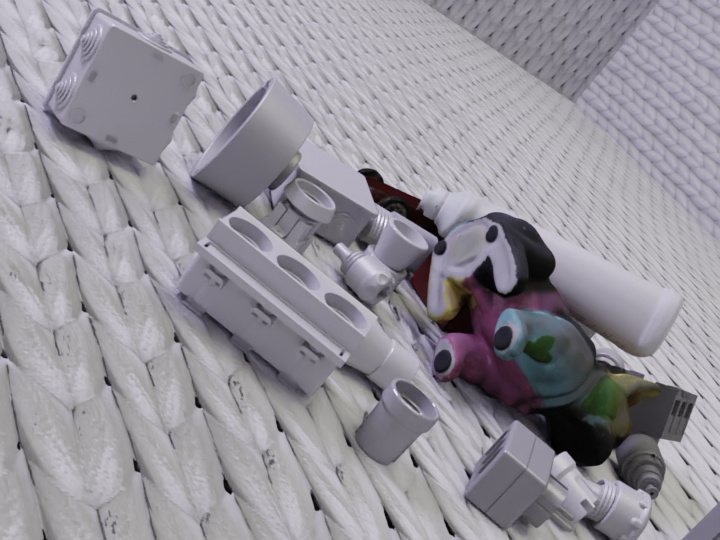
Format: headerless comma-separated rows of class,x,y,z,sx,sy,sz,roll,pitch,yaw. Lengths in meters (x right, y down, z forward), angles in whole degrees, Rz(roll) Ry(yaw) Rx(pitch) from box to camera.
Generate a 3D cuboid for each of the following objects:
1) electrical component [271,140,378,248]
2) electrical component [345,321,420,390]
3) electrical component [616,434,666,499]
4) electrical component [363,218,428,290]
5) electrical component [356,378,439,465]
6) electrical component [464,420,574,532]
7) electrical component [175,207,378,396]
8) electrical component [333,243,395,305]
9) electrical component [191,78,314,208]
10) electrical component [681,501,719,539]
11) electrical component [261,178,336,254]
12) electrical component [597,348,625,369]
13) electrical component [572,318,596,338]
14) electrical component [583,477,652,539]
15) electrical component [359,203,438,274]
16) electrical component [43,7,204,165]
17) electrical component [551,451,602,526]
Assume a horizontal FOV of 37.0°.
electrical component,-0.038,-0.073,1.004,0.100,0.048,0.099,30,20,-23
electrical component,0.012,0.063,0.798,0.065,0.044,0.044,39,18,-13
electrical component,0.258,0.182,0.978,0.040,0.040,0.078,35,19,-10
electrical component,0.029,-0.013,0.979,0.045,0.055,0.045,34,19,-14
electrical component,0.024,0.102,0.719,0.040,0.046,0.040,34,19,-14
electrical component,0.123,0.158,0.771,0.077,0.047,0.066,40,19,4
electrical component,-0.058,0.023,0.726,0.121,0.063,0.078,39,19,0
electrical component,0.000,0.000,0.930,0.061,0.035,0.035,45,20,24
electrical component,-0.084,-0.101,0.902,0.060,0.108,0.108,40,18,-16
electrical component,0.334,0.238,0.882,0.056,0.108,0.108,13,31,-47
electrical component,-0.053,-0.043,0.897,0.048,0.055,0.066,41,19,7
electrical component,0.257,0.108,1.141,0.043,0.043,0.062,42,20,9
electrical component,0.201,0.047,1.097,0.061,0.096,0.061,29,21,-25
electrical component,0.195,0.185,0.850,0.062,0.048,0.048,31,19,-1
electrical component,0.031,-0.033,1.051,0.081,0.043,0.043,30,20,-22
electrical component,-0.179,-0.138,0.821,0.100,0.099,0.048,24,11,-36
electrical component,0.157,0.169,0.824,0.046,0.040,0.040,51,22,19
